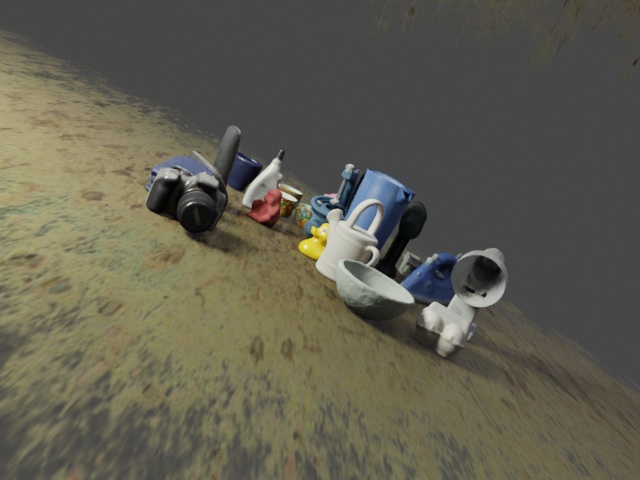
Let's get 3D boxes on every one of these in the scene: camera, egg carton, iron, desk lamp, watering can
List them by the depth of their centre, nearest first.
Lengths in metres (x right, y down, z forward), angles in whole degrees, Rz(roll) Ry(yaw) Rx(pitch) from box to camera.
[{"bbox_3d":[-0.241,-0.076,1.067,0.143,0.101,0.136,24,12,-20],"label":"camera"},{"bbox_3d":[0.249,0.181,1.165,0.107,0.069,0.151,31,12,13],"label":"egg carton"},{"bbox_3d":[0.071,-0.007,1.256,0.172,0.194,0.101,33,13,21],"label":"watering can"},{"bbox_3d":[0.351,0.117,1.319,0.117,0.213,0.204,31,12,16],"label":"desk lamp"},{"bbox_3d":[0.297,0.089,1.491,0.118,0.141,0.259,35,13,29],"label":"iron"}]

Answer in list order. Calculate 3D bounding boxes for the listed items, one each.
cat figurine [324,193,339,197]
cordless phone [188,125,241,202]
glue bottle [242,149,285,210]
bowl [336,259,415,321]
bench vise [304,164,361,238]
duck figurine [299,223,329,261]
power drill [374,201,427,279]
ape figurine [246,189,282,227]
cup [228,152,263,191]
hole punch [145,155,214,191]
[{"bbox_3d":[0.058,-0.091,1.769,0.128,0.117,0.067,27,12,-6],"label":"cat figurine"},{"bbox_3d":[-0.242,-0.187,1.332,0.094,0.185,0.147,16,17,-46],"label":"cordless phone"},{"bbox_3d":[-0.131,-0.154,1.472,0.078,0.173,0.037,23,12,-21],"label":"glue bottle"},{"bbox_3d":[0.095,0.108,1.114,0.167,0.074,0.167,27,12,-6],"label":"bowl"},{"bbox_3d":[0.046,-0.105,1.554,0.121,0.219,0.207,29,12,3],"label":"bench vise"},{"bbox_3d":[0.012,0.005,1.338,0.105,0.086,0.077,23,13,-24],"label":"duck figurine"},{"bbox_3d":[0.225,-0.007,1.572,0.075,0.208,0.230,29,12,3],"label":"power drill"},{"bbox_3d":[-0.123,-0.083,1.387,0.076,0.092,0.077,21,14,-31],"label":"ape figurine"},{"bbox_3d":[-0.218,-0.190,1.621,0.091,0.095,0.118,28,12,0],"label":"cup"},{"bbox_3d":[-0.286,-0.121,1.183,0.108,0.091,0.101,31,12,12],"label":"hole punch"}]
